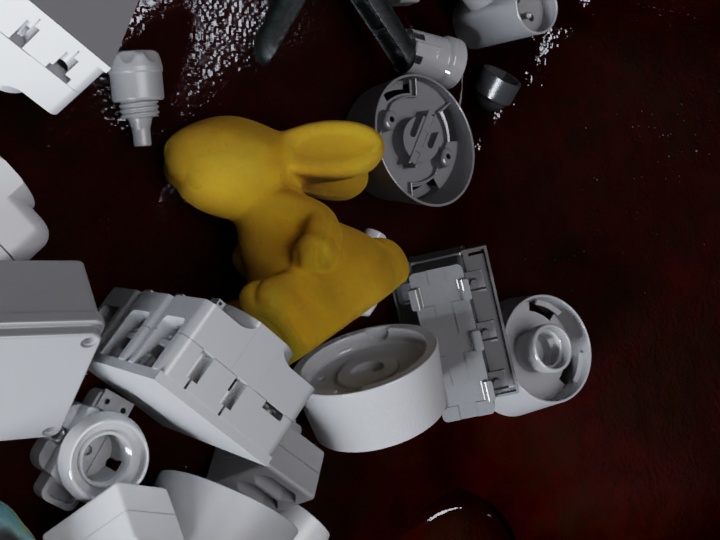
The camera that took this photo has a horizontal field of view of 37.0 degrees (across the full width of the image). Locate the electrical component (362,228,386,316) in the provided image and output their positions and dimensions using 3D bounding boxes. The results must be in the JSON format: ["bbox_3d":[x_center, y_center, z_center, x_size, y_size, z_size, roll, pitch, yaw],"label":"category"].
[{"bbox_3d":[0.000,0.000,0.797,0.043,0.043,0.062,32,74,-31],"label":"electrical component"}]

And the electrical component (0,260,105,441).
[{"bbox_3d":[-0.215,0.048,0.612,0.109,0.108,0.056,0,50,-34],"label":"electrical component"}]

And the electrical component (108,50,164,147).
[{"bbox_3d":[-0.145,-0.111,0.701,0.035,0.035,0.061,-9,99,-33],"label":"electrical component"}]

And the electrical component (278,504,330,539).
[{"bbox_3d":[-0.051,0.218,0.769,0.077,0.044,0.079,-50,117,-22],"label":"electrical component"}]

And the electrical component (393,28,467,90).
[{"bbox_3d":[0.053,-0.164,0.830,0.046,0.040,0.040,10,86,-28],"label":"electrical component"}]

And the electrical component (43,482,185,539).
[{"bbox_3d":[-0.142,0.177,0.641,0.047,0.066,0.076,27,31,-57],"label":"electrical component"}]

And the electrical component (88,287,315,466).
[{"bbox_3d":[-0.106,0.058,0.663,0.089,0.150,0.061,43,69,-27],"label":"electrical component"}]

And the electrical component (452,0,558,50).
[{"bbox_3d":[0.102,-0.213,0.838,0.079,0.077,0.044,45,68,-26],"label":"electrical component"}]

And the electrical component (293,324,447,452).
[{"bbox_3d":[0.010,0.089,0.771,0.108,0.108,0.060,-27,112,-30],"label":"electrical component"}]

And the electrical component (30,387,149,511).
[{"bbox_3d":[-0.168,0.115,0.679,0.058,0.057,0.078,37,72,-29],"label":"electrical component"}]

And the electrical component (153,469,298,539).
[{"bbox_3d":[-0.096,0.170,0.705,0.099,0.099,0.064,37,77,-29],"label":"electrical component"}]

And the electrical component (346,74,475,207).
[{"bbox_3d":[0.038,-0.096,0.807,0.099,0.064,0.099,-1,92,-34],"label":"electrical component"}]

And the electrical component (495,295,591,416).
[{"bbox_3d":[0.142,0.070,0.897,0.099,0.064,0.099,7,76,-28],"label":"electrical component"}]

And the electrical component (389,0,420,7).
[{"bbox_3d":[0.045,-0.240,0.811,0.057,0.058,0.078,-10,97,-31],"label":"electrical component"}]

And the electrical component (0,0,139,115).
[{"bbox_3d":[-0.220,-0.184,0.602,0.186,0.060,0.105,40,34,-28],"label":"electrical component"}]

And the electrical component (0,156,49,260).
[{"bbox_3d":[-0.233,-0.039,0.632,0.059,0.054,0.095,-48,116,-23],"label":"electrical component"}]

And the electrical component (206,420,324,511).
[{"bbox_3d":[-0.063,0.124,0.751,0.047,0.066,0.076,42,41,-28],"label":"electrical component"}]

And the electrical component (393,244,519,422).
[{"bbox_3d":[0.072,0.050,0.827,0.079,0.063,0.121,-12,101,9],"label":"electrical component"}]
